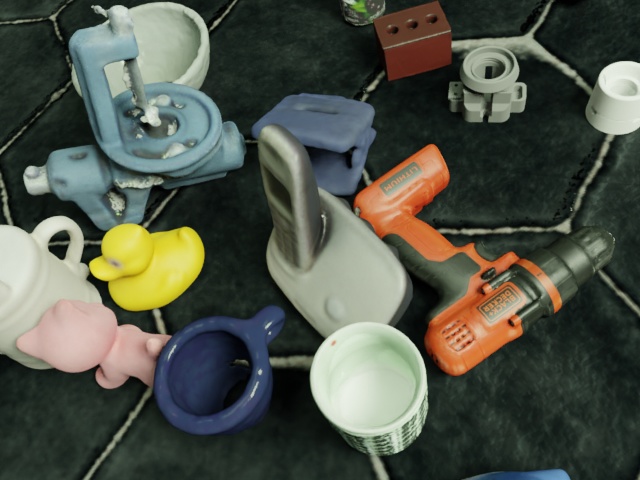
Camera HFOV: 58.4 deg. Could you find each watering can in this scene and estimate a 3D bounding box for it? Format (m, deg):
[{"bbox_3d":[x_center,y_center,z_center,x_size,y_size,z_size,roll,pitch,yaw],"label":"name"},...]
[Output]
[{"bbox_3d":[-0.288,0.044,0.496,0.100,0.194,0.173,13,65,19],"label":"watering can"}]

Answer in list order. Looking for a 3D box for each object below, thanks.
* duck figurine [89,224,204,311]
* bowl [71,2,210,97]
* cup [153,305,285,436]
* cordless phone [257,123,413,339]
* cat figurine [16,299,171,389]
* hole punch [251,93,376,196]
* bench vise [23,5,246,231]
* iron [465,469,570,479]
[{"bbox_3d":[-0.169,0.014,0.550,0.104,0.086,0.077,-31,59,-6],"label":"duck figurine"},{"bbox_3d":[-0.201,-0.200,0.685,0.167,0.075,0.167,-5,60,9],"label":"bowl"},{"bbox_3d":[-0.066,0.110,0.469,0.091,0.095,0.118,38,74,27],"label":"cup"},{"bbox_3d":[0.004,0.002,0.462,0.094,0.185,0.147,-41,61,-12],"label":"cordless phone"},{"bbox_3d":[-0.183,0.089,0.493,0.127,0.118,0.067,7,63,16],"label":"cat figurine"},{"bbox_3d":[-0.005,-0.112,0.583,0.108,0.091,0.101,11,64,18],"label":"hole punch"},{"bbox_3d":[-0.189,-0.099,0.540,0.207,0.220,0.121,-38,60,-10],"label":"bench vise"},{"bbox_3d":[0.053,0.219,0.354,0.258,0.142,0.118,-17,59,2],"label":"iron"}]
